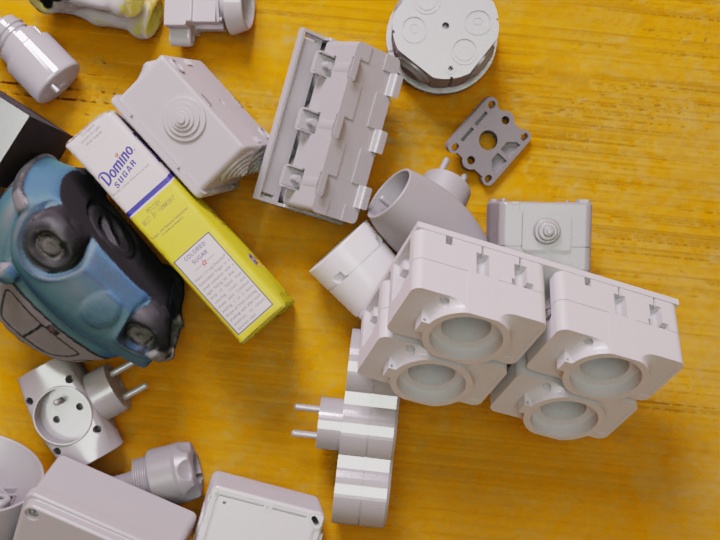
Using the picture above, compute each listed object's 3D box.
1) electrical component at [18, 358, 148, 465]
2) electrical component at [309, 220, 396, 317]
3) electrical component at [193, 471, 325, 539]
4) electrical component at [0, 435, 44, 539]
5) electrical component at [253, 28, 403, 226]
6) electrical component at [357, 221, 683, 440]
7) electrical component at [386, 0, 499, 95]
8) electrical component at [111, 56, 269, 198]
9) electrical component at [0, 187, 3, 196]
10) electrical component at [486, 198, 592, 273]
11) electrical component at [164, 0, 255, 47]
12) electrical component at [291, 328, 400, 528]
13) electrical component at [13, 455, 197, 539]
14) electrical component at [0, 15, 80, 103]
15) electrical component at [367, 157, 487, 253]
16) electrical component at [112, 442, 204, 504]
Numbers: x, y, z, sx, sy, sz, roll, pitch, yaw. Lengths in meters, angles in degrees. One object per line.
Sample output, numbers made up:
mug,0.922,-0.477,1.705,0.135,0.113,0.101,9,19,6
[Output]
electrical component,-0.191,0.092,0.768,0.079,0.044,0.077,-29,90,0
electrical component,0.000,0.000,0.763,0.055,0.055,0.047,-42,93,0
electrical component,-0.067,0.186,0.762,0.096,0.061,0.061,16,90,-7
electrical component,-0.276,0.156,0.745,0.099,0.099,0.064,19,96,1
electrical component,-0.019,-0.097,0.751,0.079,0.063,0.121,16,90,-40
electrical component,0.103,0.048,0.708,0.186,0.105,0.060,16,49,-13
electrical component,0.059,-0.167,0.763,0.080,0.051,0.080,0,90,0
electrical component,-0.111,-0.100,0.742,0.048,0.100,0.099,-42,89,13
electrical component,-0.304,-0.027,0.768,0.076,0.047,0.083,7,90,0
electrical component,0.122,-0.018,0.740,0.062,0.096,0.061,1,93,0
electrical component,-0.107,-0.192,0.768,0.055,0.048,0.066,2,90,8
electrical component,-0.012,0.110,0.762,0.074,0.052,0.138,6,90,1
electrical component,-0.182,0.200,0.743,0.109,0.056,0.108,23,118,0
electrical component,-0.237,-0.155,0.771,0.040,0.040,0.078,-44,89,0
electrical component,0.055,-0.045,0.763,0.077,0.043,0.079,39,59,-21
electrical component,-0.146,0.149,0.768,0.062,0.043,0.043,-14,90,1
